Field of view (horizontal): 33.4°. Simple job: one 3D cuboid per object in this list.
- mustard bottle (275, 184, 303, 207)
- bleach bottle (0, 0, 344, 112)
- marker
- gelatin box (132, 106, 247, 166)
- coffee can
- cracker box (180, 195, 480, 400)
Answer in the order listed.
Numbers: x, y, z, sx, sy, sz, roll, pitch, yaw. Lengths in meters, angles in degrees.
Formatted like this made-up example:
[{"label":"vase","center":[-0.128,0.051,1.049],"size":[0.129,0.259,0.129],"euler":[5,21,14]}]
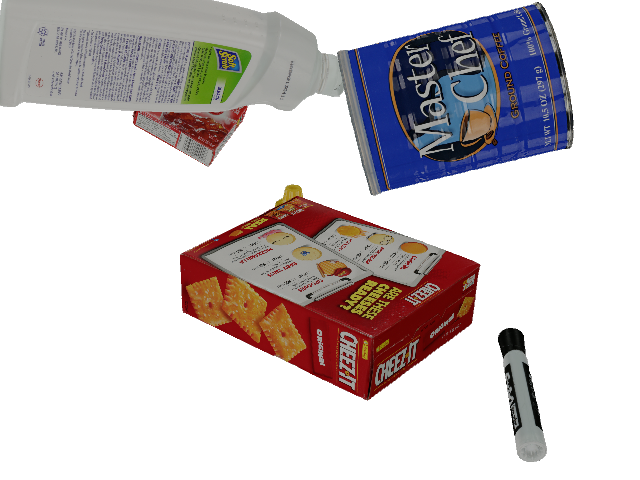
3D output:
[{"label":"mustard bottle","center":[-0.034,0.026,1.241],"size":[0.096,0.192,0.058],"euler":[-11,28,-25]},{"label":"bleach bottle","center":[-0.106,-0.133,0.788],"size":[0.250,0.068,0.103],"euler":[7,-42,-14]},{"label":"marker","center":[0.136,0.101,0.726],"size":[0.020,0.020,0.121],"euler":[0,34,2]},{"label":"gelatin box","center":[-0.128,-0.124,1.045],"size":[0.089,0.073,0.030],"euler":[30,-39,2]},{"label":"coffee can","center":[0.091,-0.096,0.734],"size":[0.140,0.103,0.103],"euler":[-13,-1,5]},{"label":"cracker box","center":[0.007,0.044,0.949],"size":[0.214,0.072,0.163],"euler":[22,34,33]}]
